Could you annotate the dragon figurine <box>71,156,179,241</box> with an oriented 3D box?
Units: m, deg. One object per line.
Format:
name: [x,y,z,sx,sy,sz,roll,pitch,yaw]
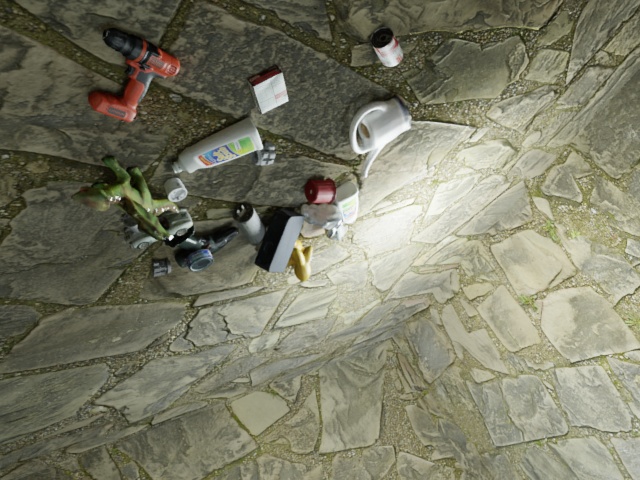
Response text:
dragon figurine: [-0.463,-0.076,1.339,0.121,0.247,0.406,-45,149,12]

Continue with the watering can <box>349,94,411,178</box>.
watering can: [0.201,-0.357,1.742,0.225,0.106,0.341,-31,152,-7]

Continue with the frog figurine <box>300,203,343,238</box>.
frog figurine: [0.006,-0.098,1.947,0.121,0.141,0.158,-33,116,32]
